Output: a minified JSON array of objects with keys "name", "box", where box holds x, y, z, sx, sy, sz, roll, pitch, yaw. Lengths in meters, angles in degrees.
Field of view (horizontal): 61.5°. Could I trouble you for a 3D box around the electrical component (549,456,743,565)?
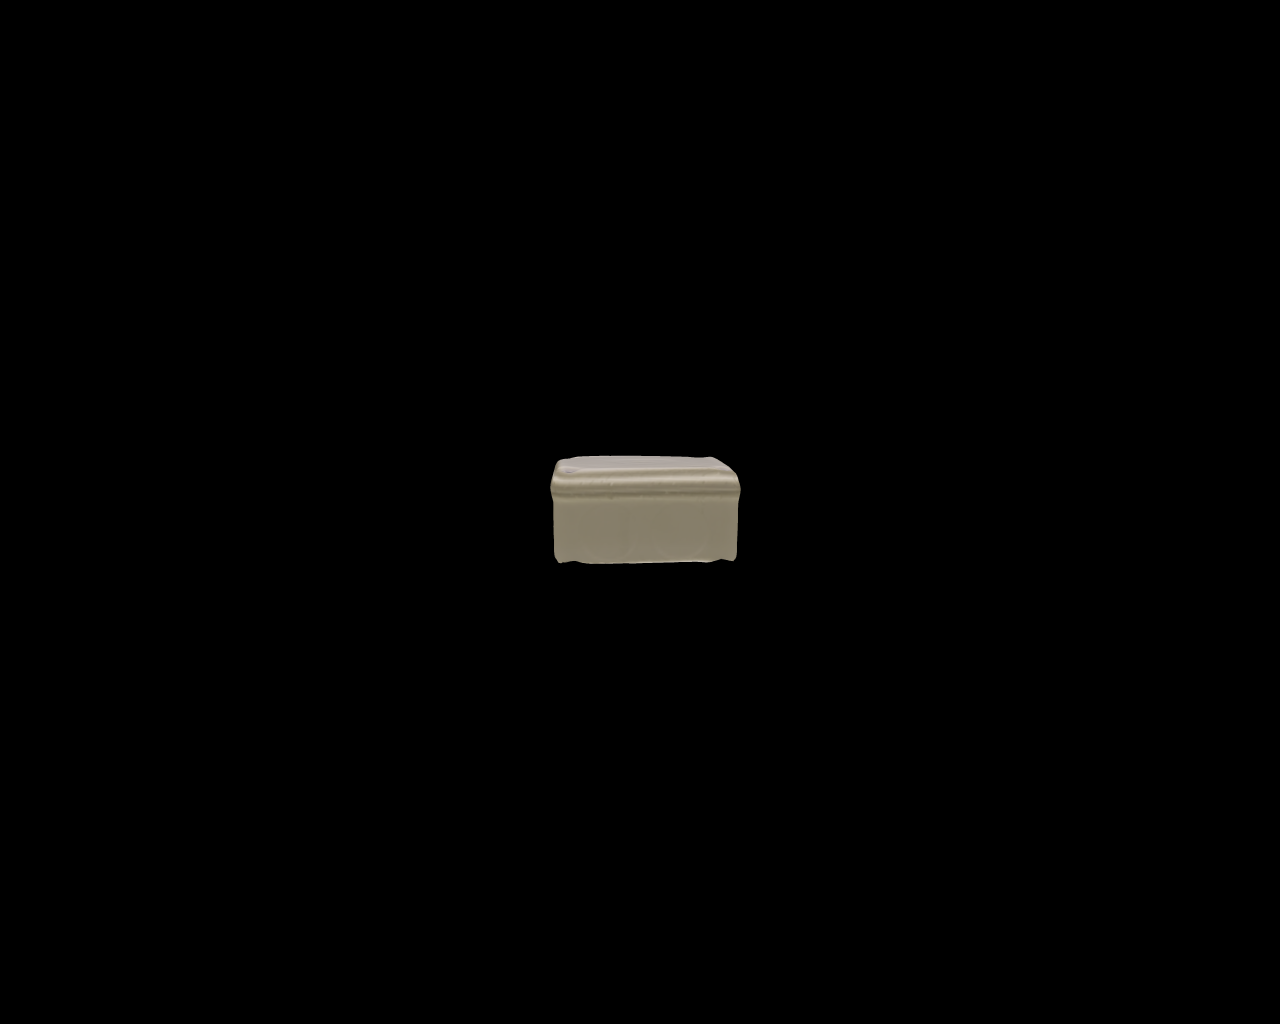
[{"name":"electrical component","box":[0.001,-0.003,0.650,0.109,0.056,0.109,0,7,-4]}]
